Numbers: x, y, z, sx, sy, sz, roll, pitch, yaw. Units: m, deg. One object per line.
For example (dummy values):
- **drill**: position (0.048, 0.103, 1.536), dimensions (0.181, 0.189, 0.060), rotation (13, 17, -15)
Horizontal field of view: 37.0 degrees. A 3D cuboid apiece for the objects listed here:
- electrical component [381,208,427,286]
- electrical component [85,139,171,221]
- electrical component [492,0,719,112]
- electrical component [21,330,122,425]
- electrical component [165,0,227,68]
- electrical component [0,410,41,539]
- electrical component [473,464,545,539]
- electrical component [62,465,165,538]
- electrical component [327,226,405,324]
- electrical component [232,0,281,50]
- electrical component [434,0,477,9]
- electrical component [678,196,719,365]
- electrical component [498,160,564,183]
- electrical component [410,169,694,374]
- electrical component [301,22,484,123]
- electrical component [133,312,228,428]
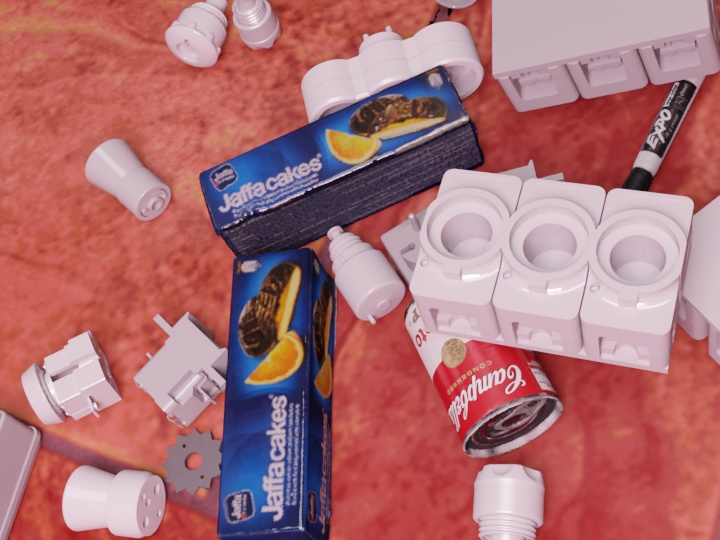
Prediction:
- **electrical component**: position (0.048, -0.012, 0.734), dimensions (0.047, 0.076, 0.065), rotation (-32, 59, -1)
- **electrical component**: position (-0.182, -0.069, 0.857), dimensions (0.065, 0.044, 0.044), rotation (40, 80, 25)
- **electrical component**: position (0.176, -0.176, 0.774), dimensions (0.150, 0.062, 0.089), rotation (-8, 64, 24)
- **electrical component**: position (-0.211, 0.082, 0.784), dimensions (0.055, 0.048, 0.066), rotation (-26, 58, -6)
- **electrical component**: position (-0.133, -0.206, 0.912), dimensions (0.048, 0.048, 0.062), rotation (12, 61, 22)
- **electrical component**: position (-0.300, 0.152, 0.767), dimensions (0.109, 0.056, 0.108), rotation (4, 64, 19)
- **electrical component**: position (0.090, 0.152, 0.655), dimensions (0.043, 0.043, 0.062), rotation (-1, 64, 17)
- **electrical component**: position (-0.166, 0.157, 0.730), dimensions (0.055, 0.045, 0.045), rotation (2, 64, 18)
- **electrical component**: position (0.000, 0.000, 0.763), dimensions (0.040, 0.040, 0.078), rotation (-33, 59, -1)
- **electrical component**: position (-0.090, -0.212, 0.890), dimensions (0.035, 0.061, 0.035), rotation (-7, 62, 13)
- **electrical component**: position (0.080, -0.244, 0.865), dimensions (0.066, 0.048, 0.055), rotation (2, 56, 18)
- **electrical component**: position (0.286, -0.017, 0.672), dimensions (0.186, 0.060, 0.105), rotation (-37, 59, -4)
- **electrical component**: position (0.107, -0.035, 0.749), dimensions (0.081, 0.042, 0.063), rotation (-14, 64, 11)
- **electrical component**: position (0.115, -0.003, 0.640), dimensions (0.150, 0.061, 0.089), rotation (9, 64, 20)
- **electrical component**: position (0.020, -0.159, 0.834), dimensions (0.138, 0.052, 0.073), rotation (-18, 60, 8)
- **electrical component**: position (-0.121, 0.073, 0.762), dimensions (0.063, 0.042, 0.081), rotation (-48, 59, -6)
